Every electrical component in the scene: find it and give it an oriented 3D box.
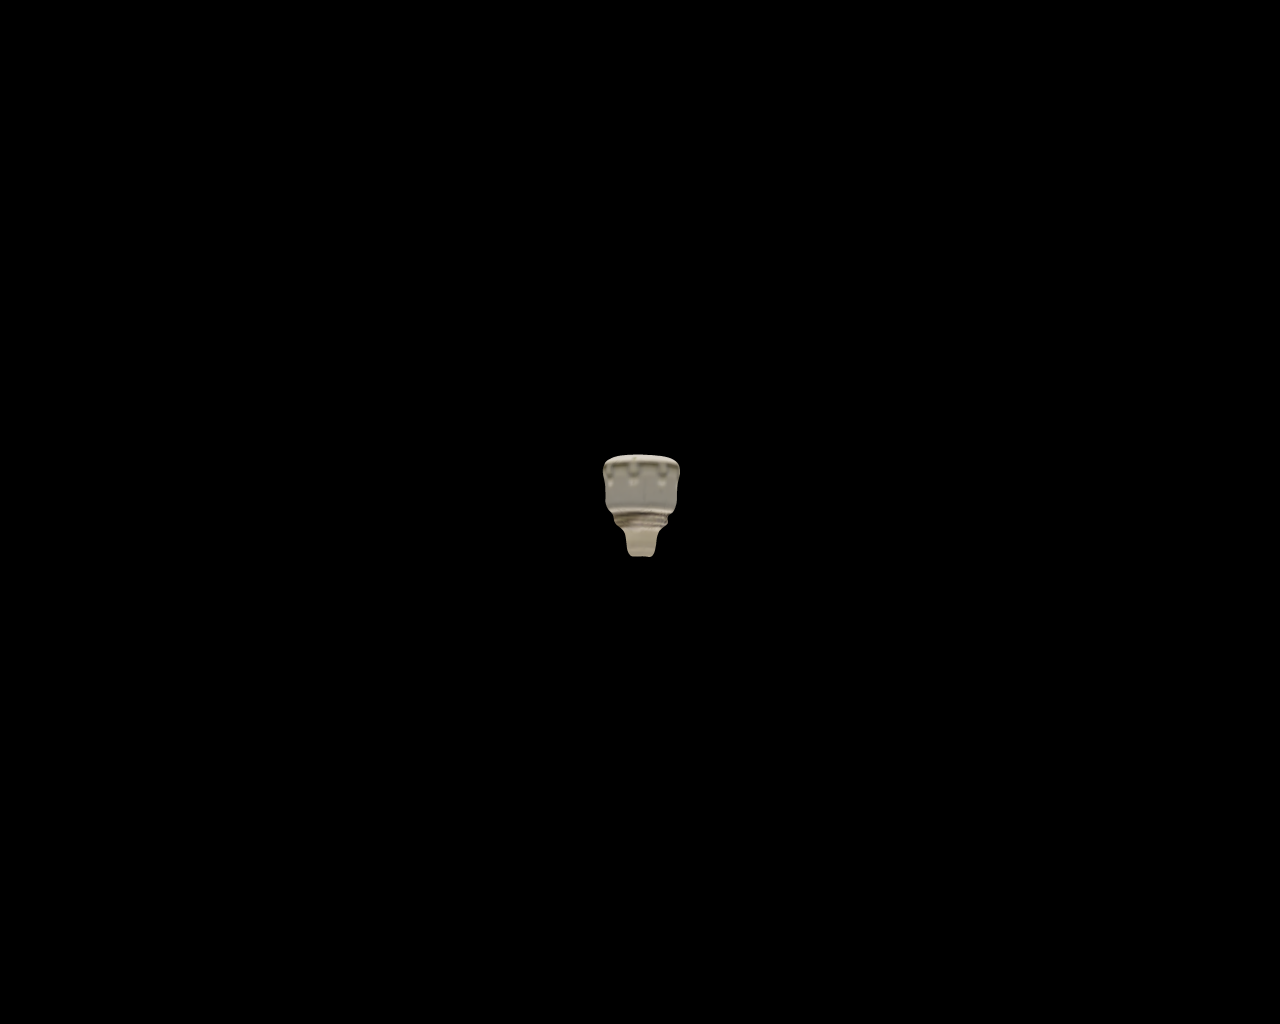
[{"bbox_3d":[0.001,-0.003,0.650,0.048,0.062,0.048,0,-5,0],"label":"electrical component"}]
